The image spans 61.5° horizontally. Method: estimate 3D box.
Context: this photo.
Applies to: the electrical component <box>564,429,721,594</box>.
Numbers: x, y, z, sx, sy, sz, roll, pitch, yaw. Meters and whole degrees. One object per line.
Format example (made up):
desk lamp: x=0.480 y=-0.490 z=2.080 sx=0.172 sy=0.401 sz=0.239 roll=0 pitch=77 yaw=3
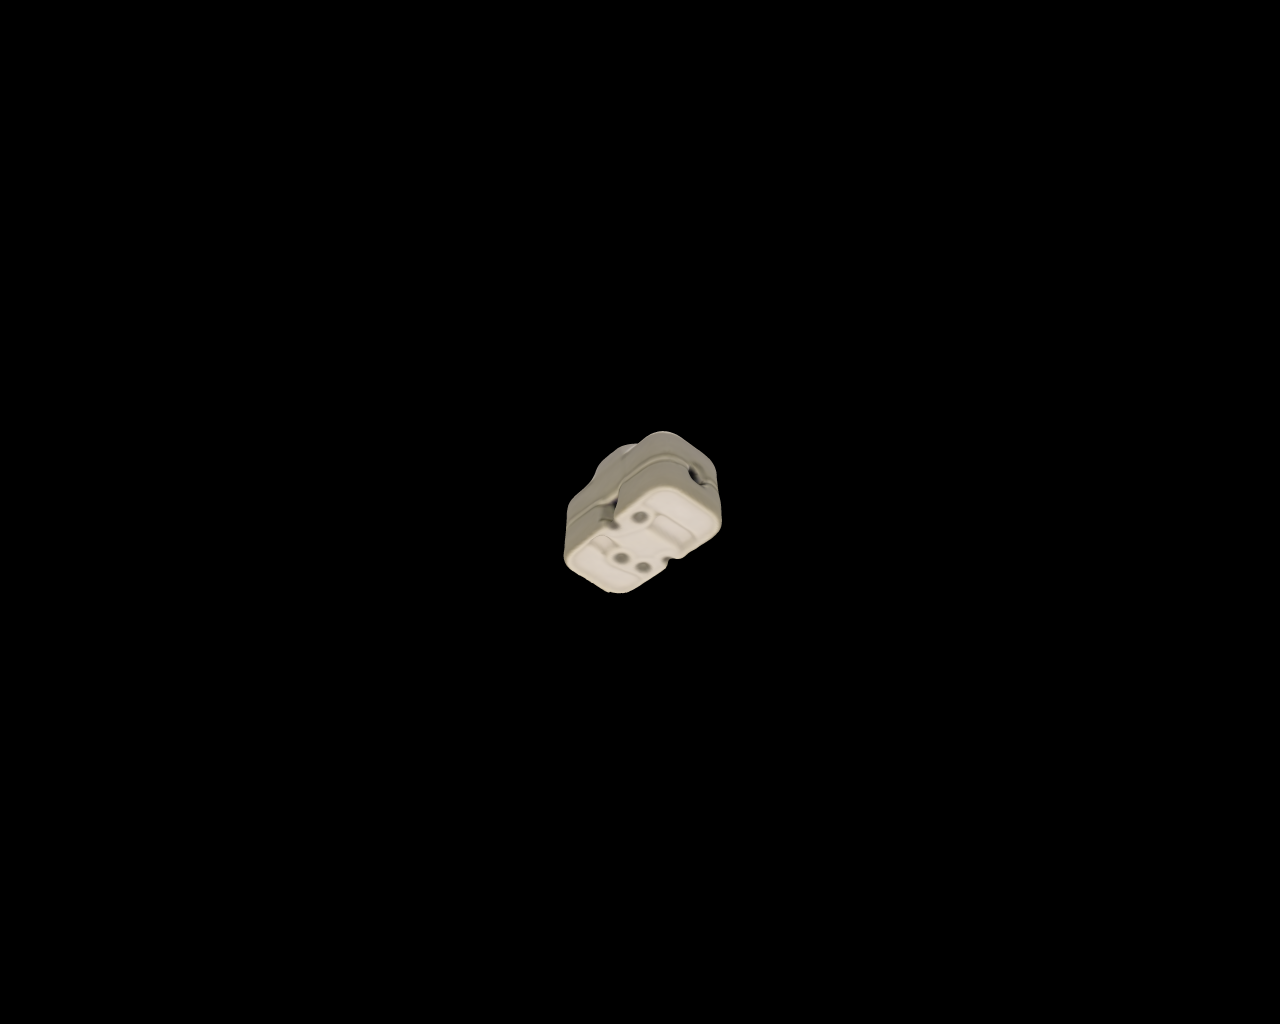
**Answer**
electrical component: x=0.001 y=-0.003 z=0.650 sx=0.053 sy=0.059 sz=0.095 roll=33 pitch=-54 yaw=-29
